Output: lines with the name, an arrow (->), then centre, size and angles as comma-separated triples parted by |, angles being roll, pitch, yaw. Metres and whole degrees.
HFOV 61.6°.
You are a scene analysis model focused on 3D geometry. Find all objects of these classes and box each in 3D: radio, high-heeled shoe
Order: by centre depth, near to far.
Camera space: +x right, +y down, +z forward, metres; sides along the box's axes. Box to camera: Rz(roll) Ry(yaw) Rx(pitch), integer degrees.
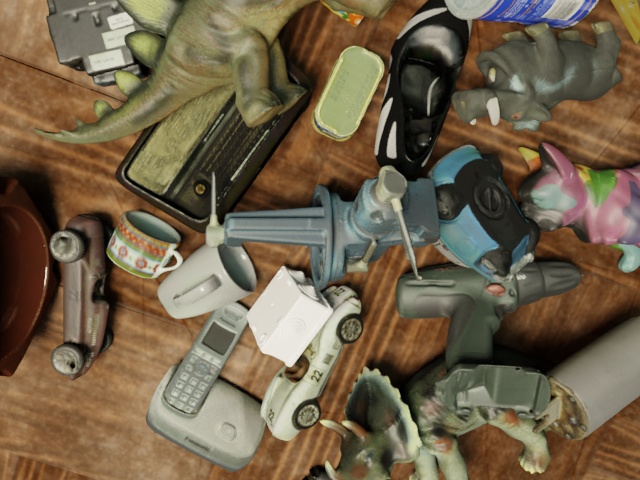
high-heeled shoe -> 0.123, -0.187, 0.594 | 0.086, 0.145, 0.248 | 19, 100, -6
radio -> -0.117, -0.127, 0.632 | 0.131, 0.073, 0.229 | 36, 97, -7

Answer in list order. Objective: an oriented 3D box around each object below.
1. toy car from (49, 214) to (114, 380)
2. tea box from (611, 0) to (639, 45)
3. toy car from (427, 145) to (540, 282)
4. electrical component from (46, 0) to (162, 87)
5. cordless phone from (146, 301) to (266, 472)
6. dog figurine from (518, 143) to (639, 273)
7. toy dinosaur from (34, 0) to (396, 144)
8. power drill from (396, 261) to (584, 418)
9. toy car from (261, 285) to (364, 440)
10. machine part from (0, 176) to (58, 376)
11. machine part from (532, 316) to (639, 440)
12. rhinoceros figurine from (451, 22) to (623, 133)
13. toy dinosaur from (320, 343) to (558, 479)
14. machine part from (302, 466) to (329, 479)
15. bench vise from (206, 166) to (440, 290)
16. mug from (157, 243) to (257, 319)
toy car -> -0.282, 0.069, 0.652 | 0.053, 0.089, 0.202 | 3, 98, 1
tea box -> 0.382, -0.328, 0.618 | 0.098, 0.068, 0.169 | -37, 99, 4
toy car -> 0.177, -0.024, 0.643 | 0.109, 0.103, 0.161 | -37, 92, -29
electrical component -> -0.248, -0.249, 0.618 | 0.115, 0.058, 0.134 | -11, 100, 2
cordless phone -> -0.118, 0.180, 0.688 | 0.146, 0.089, 0.184 | 31, 78, -6
dog figurine -> 0.348, -0.063, 0.643 | 0.219, 0.108, 0.191 | 38, 97, -5
toy dinosaur -> -0.088, -0.214, 0.535 | 0.471, 0.105, 0.198 | -39, 95, 10
power drill -> 0.204, 0.095, 0.618 | 0.232, 0.207, 0.085 | -1, 132, 9
toy car -> -0.010, 0.148, 0.666 | 0.056, 0.074, 0.201 | 27, 89, -26
machine part -> -0.377, 0.044, 0.573 | 0.087, 0.200, 0.201 | 8, 54, 4
machine part -> 0.332, 0.156, 0.623 | 0.243, 0.079, 0.079 | -23, 100, -24
rhinoceros figurine -> 0.234, -0.176, 0.588 | 0.190, 0.073, 0.112 | -15, 107, -12
toy dinosaur -> 0.186, 0.204, 0.679 | 0.405, 0.131, 0.192 | -28, 99, -5
machine part -> 0.041, 0.349, 0.735 | 0.139, 0.039, 0.084 | 20, 107, -7
bench vise -> -0.002, -0.012, 0.579 | 0.241, 0.223, 0.128 | 0, 82, -9
mug -> -0.144, 0.057, 0.651 | 0.107, 0.109, 0.080 | -30, 105, 17
